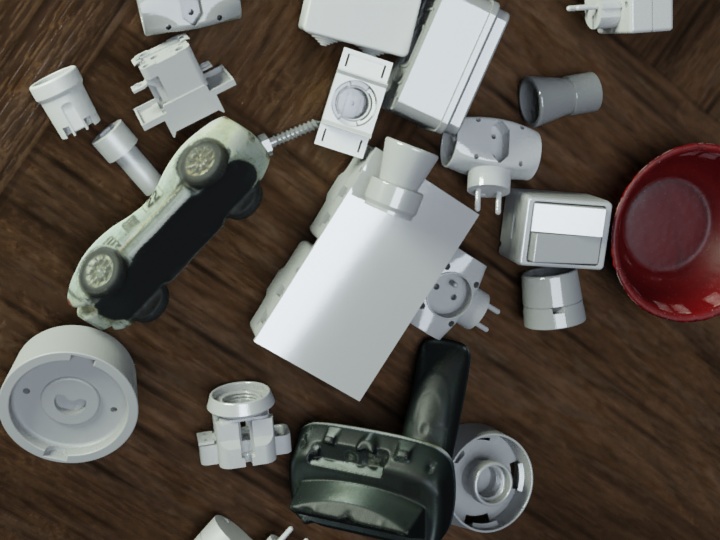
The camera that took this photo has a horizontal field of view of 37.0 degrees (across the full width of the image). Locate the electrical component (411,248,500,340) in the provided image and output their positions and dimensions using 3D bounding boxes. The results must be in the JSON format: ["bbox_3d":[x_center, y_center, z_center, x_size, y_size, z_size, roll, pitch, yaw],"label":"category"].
[{"bbox_3d":[0.087,0.027,0.946,0.079,0.044,0.077,31,94,-17],"label":"electrical component"}]

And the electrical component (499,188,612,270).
[{"bbox_3d":[0.179,-0.035,0.945,0.096,0.061,0.061,3,101,-14],"label":"electrical component"}]

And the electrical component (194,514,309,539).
[{"bbox_3d":[-0.078,0.260,0.954,0.138,0.052,0.073,42,90,-17],"label":"electrical component"}]

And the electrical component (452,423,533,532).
[{"bbox_3d":[0.106,0.191,0.988,0.099,0.064,0.099,-1,92,-23],"label":"electrical component"}]

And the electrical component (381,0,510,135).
[{"bbox_3d":[0.068,-0.172,0.882,0.057,0.078,0.113,22,96,-14],"label":"electrical component"}]

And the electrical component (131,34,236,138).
[{"bbox_3d":[-0.144,-0.147,0.849,0.081,0.042,0.063,-28,124,-7],"label":"electrical component"}]

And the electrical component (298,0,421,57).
[{"bbox_3d":[0.002,-0.226,0.870,0.100,0.048,0.099,11,99,-15],"label":"electrical component"}]

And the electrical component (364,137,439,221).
[{"bbox_3d":[0.032,-0.072,0.847,0.045,0.045,0.055,19,97,-16],"label":"electrical component"}]

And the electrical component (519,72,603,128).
[{"bbox_3d":[0.176,-0.150,0.932,0.065,0.044,0.044,-11,104,-15],"label":"electrical component"}]

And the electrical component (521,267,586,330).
[{"bbox_3d":[0.172,0.024,0.961,0.055,0.055,0.047,-11,100,-11],"label":"electrical component"}]

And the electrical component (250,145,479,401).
[{"bbox_3d":[0.000,0.000,0.912,0.105,0.060,0.186,32,93,-17],"label":"electrical component"}]

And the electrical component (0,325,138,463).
[{"bbox_3d":[-0.233,0.096,0.874,0.108,0.060,0.108,-3,119,-6],"label":"electrical component"}]

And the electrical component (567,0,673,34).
[{"bbox_3d":[0.215,-0.224,0.911,0.077,0.066,0.047,-7,103,-12],"label":"electrical component"}]

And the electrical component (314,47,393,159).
[{"bbox_3d":[-0.006,-0.136,0.879,0.042,0.064,0.081,18,98,-7],"label":"electrical component"}]

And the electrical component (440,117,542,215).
[{"bbox_3d":[0.111,-0.086,0.921,0.077,0.043,0.079,8,76,-14],"label":"electrical component"}]

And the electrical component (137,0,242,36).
[{"bbox_3d":[-0.138,-0.229,0.839,0.077,0.043,0.079,-13,110,-10],"label":"electrical component"}]

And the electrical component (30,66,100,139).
[{"bbox_3d":[-0.230,-0.131,0.843,0.040,0.040,0.046,-28,112,-6],"label":"electrical component"}]

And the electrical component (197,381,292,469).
[{"bbox_3d":[-0.100,0.131,0.919,0.078,0.058,0.057,-7,106,-11],"label":"electrical component"}]
